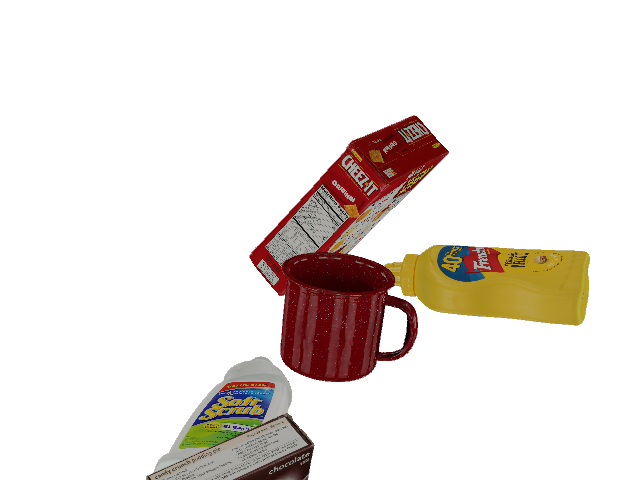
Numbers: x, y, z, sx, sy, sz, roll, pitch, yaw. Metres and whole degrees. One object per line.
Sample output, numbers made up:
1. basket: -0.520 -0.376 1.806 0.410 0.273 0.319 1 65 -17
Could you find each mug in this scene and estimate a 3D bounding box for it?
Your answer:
1. mug: 0.022 0.065 0.873 0.117 0.081 0.093 10 19 12

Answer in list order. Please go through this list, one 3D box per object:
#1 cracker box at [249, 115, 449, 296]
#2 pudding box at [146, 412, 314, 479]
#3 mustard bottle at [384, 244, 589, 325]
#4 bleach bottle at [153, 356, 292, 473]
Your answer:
1. cracker box: 0.031 -0.044 1.262 0.214 0.072 0.163 -47 -9 34
2. pudding box: -0.063 0.176 0.723 0.113 0.090 0.039 -22 50 -30
3. mustard bottle: 0.154 0.038 1.008 0.192 0.058 0.096 3 26 18
4. bleach bottle: -0.087 0.182 1.059 0.102 0.068 0.250 2 20 6
